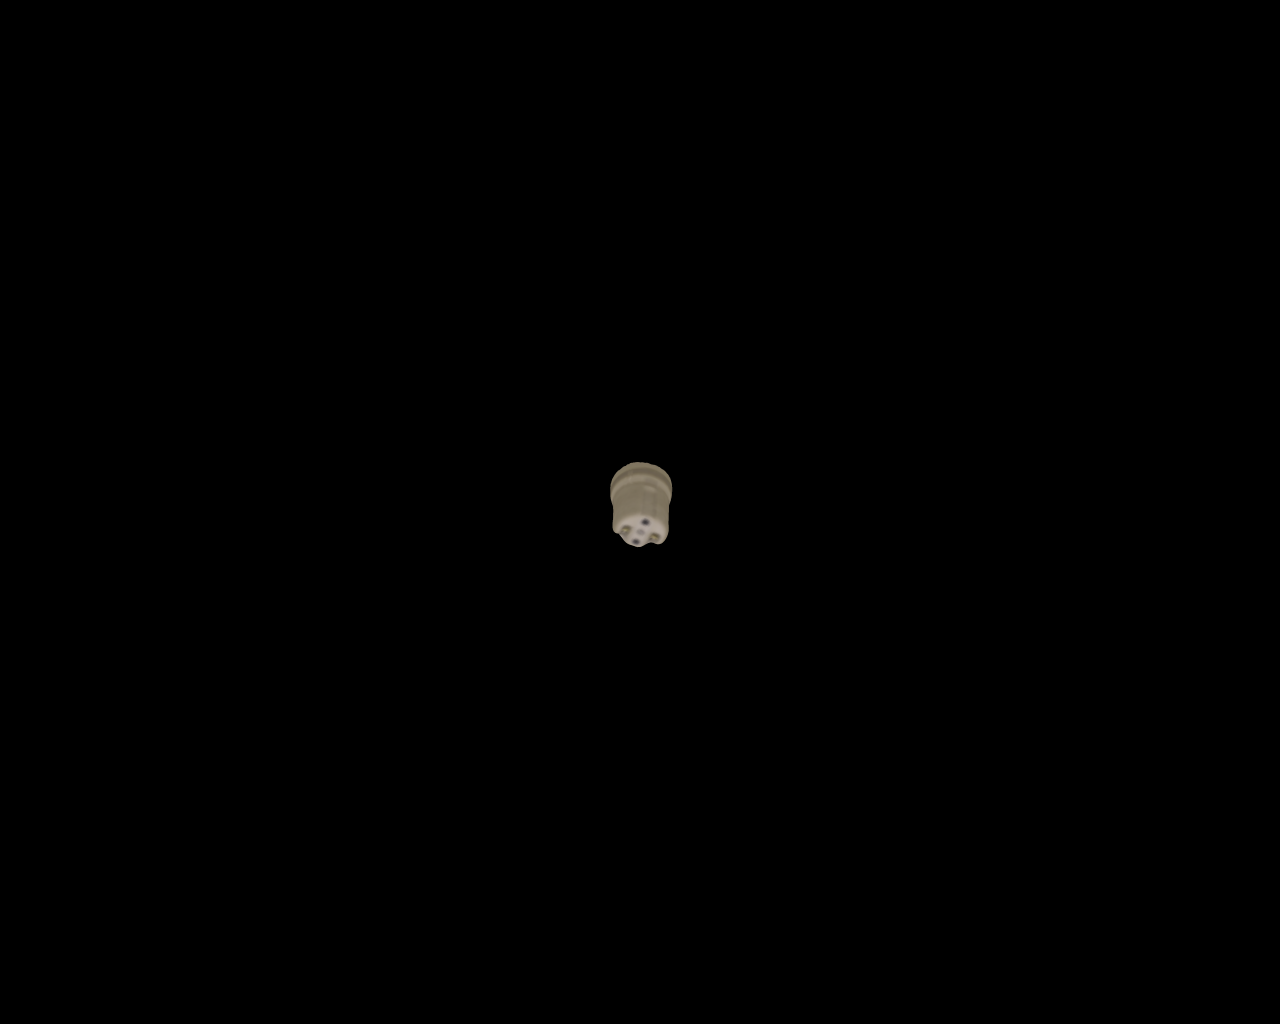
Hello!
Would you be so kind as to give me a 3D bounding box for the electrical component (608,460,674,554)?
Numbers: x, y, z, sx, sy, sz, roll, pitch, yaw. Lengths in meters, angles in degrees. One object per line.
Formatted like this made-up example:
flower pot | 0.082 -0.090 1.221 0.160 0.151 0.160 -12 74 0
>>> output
electrical component | 0.001 -0.003 0.650 0.040 0.040 0.046 0 41 0
